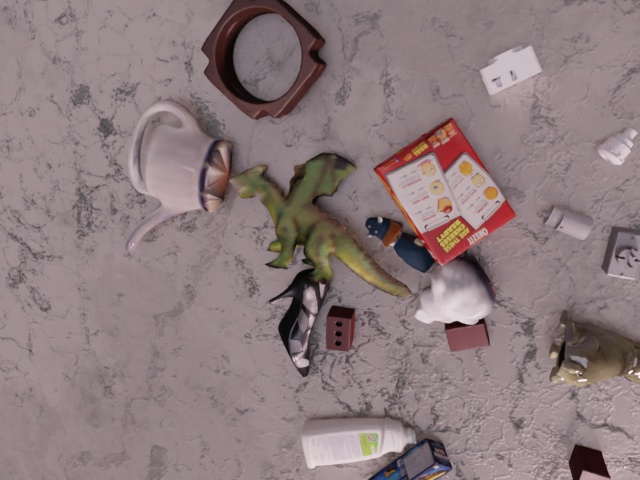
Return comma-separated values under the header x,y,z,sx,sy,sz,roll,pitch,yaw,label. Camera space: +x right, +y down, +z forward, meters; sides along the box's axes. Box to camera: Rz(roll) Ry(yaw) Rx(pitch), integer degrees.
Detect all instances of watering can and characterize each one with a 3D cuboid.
x,y,z,sx,sy,sz,roll,pitch,yaw,label
-0.303,-0.113,1.080,0.225,0.105,0.343,16,107,11,watering can

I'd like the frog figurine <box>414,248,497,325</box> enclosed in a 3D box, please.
x,y,z,sx,sy,sz,roll,pitch,yaw,label
0.248,0.107,0.982,0.159,0.125,0.135,-33,115,9,frog figurine

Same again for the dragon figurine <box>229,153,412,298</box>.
x,y,z,sx,sy,sz,roll,pitch,yaw,label
0.003,-0.051,1.011,0.411,0.123,0.241,14,98,17,dragon figurine
